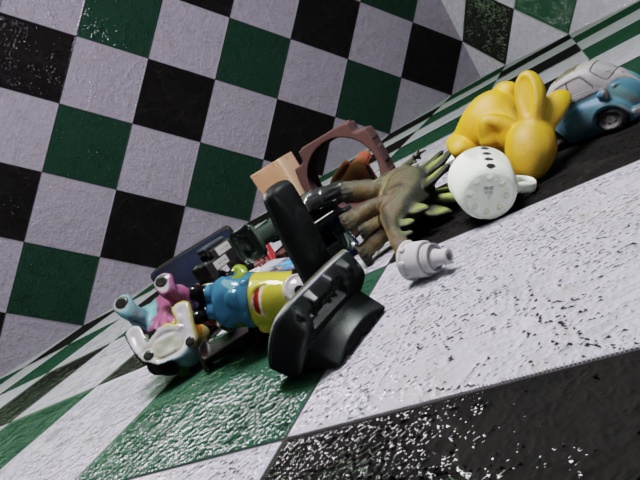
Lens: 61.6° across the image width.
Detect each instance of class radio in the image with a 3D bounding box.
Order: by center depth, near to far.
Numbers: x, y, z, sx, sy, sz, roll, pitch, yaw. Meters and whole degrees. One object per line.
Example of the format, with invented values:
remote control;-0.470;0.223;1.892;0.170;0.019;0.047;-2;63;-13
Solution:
radio;-0.295;0.075;1.361;0.230;0.131;0.073;-31;9;-1

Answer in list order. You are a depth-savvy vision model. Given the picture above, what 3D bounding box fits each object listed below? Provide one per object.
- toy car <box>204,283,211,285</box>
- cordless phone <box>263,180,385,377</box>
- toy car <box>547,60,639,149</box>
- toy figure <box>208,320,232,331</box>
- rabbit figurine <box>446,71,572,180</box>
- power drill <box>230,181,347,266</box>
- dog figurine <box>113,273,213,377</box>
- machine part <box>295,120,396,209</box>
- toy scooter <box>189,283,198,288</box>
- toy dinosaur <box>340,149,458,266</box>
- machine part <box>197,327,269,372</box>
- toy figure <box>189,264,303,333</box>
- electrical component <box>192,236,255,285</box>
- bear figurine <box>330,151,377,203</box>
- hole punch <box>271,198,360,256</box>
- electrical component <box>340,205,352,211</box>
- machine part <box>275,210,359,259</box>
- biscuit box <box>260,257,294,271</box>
toy car;-0.263;0.149;1.049;0.202;0.073;0.056;-28;10;17
cordless phone;-0.024;0.035;0.571;0.089;0.184;0.146;-17;16;41
toy car;0.391;-0.207;0.786;0.109;0.102;0.162;-37;13;-37
toy figure;-0.145;0.107;0.828;0.058;0.064;0.154;-10;-15;5
rabbit figurine;0.289;-0.151;0.774;0.162;0.122;0.173;-58;23;25
power drill;-0.066;-0.038;1.064;0.207;0.086;0.232;-40;10;-37
dog figurine;-0.227;0.149;0.896;0.108;0.192;0.219;-34;-25;-2
machine part;0.063;-0.156;1.236;0.201;0.201;0.087;-28;8;22
toy scooter;-0.259;0.113;1.239;0.135;0.075;0.184;-32;14;3
toy dinosaur;0.141;-0.076;0.905;0.199;0.105;0.472;-21;21;12
machine part;-0.110;0.138;0.753;0.139;0.039;0.084;-27;15;14
toy figure;-0.074;0.073;0.698;0.180;0.082;0.089;-5;26;15
electrical component;-0.188;0.062;1.089;0.058;0.134;0.115;-22;11;43
bear figurine;0.058;-0.124;1.363;0.196;0.120;0.132;-32;4;27
hole punch;-0.002;-0.003;0.937;0.142;0.092;0.116;-36;18;-3
electrical component;0.030;-0.037;1.184;0.119;0.047;0.075;-22;13;41
machine part;-0.007;0.003;1.071;0.179;0.056;0.179;-30;8;5
biscuit box;-0.048;0.064;0.860;0.059;0.062;0.203;-35;11;-25
